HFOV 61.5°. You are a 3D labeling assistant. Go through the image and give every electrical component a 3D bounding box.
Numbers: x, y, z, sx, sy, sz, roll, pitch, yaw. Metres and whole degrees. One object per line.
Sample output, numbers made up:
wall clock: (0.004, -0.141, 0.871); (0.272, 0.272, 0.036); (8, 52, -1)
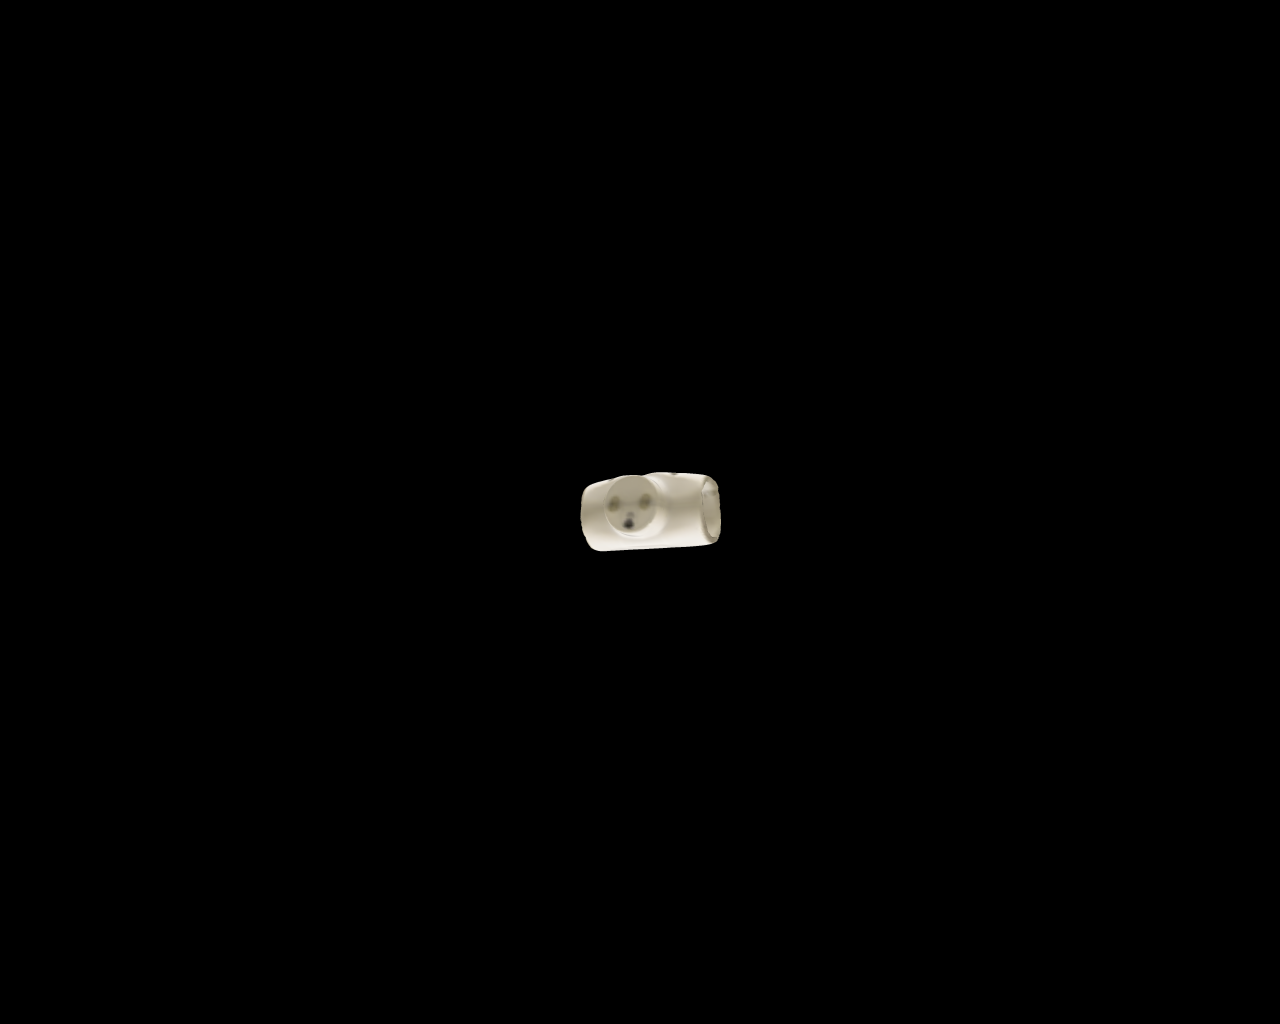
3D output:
electrical component: (0.001, -0.003, 0.650); (0.077, 0.043, 0.079); (-4, -11, 20)
